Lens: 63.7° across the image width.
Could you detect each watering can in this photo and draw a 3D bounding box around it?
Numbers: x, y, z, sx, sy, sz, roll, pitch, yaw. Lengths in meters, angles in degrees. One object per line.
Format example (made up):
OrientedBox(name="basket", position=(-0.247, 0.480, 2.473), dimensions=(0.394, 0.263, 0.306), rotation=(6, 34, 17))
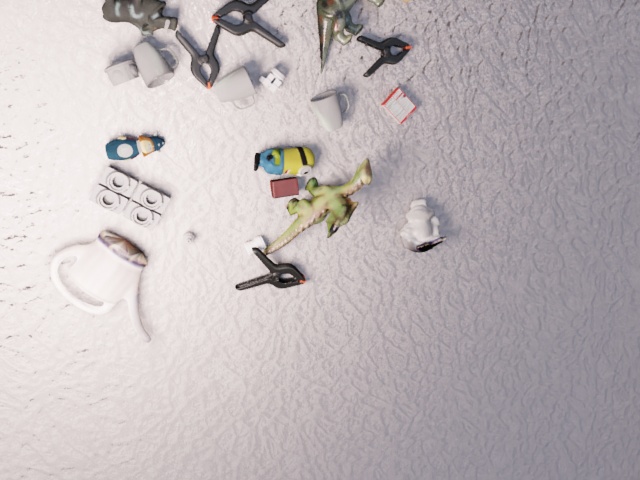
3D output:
OrientedBox(name="watering can", position=(-0.563, 0.119, 1.430), dimensions=(0.345, 0.105, 0.225), rotation=(39, 88, -17))

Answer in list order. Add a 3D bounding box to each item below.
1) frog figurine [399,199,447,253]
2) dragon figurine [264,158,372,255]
OrientedBox(name="frog figurine", position=(0.318, -0.044, 1.655), dimensions=(0.137, 0.121, 0.162), rotation=(-21, 69, -2))
OrientedBox(name="dragon figurine", position=(0.005, -0.075, 1.482), dimensions=(0.121, 0.245, 0.411), rotation=(42, 86, -23))
